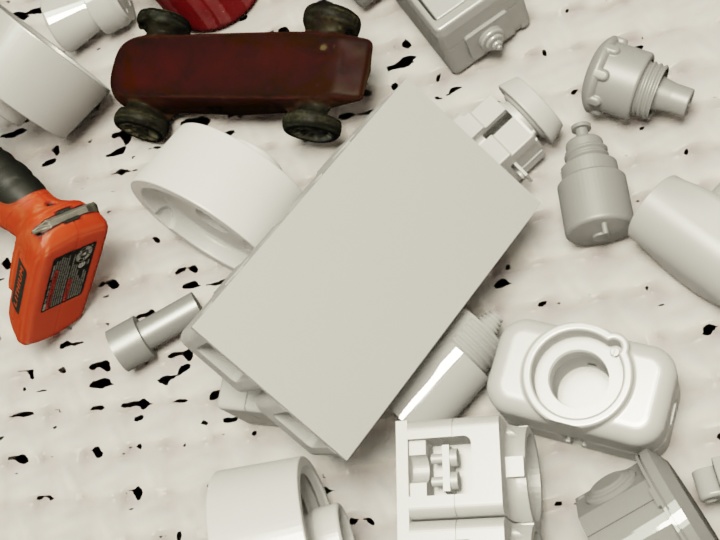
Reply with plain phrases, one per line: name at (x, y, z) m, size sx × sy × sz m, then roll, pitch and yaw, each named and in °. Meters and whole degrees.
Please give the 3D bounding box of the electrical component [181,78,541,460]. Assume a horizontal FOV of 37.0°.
electrical component at (0.000, 0.000, 0.605) m, size 0.105 × 0.060 × 0.186 m, roll 42°, pitch 70°, yaw -8°

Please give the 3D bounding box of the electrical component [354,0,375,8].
electrical component at (0.006, -0.227, 0.733) m, size 0.096 × 0.061 × 0.061 m, roll -36°, pitch 63°, yaw 3°

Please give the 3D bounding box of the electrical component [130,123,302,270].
electrical component at (-0.080, -0.047, 0.669) m, size 0.108 × 0.108 × 0.060 m, roll 25°, pitch 73°, yaw 25°

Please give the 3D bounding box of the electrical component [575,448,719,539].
electrical component at (0.147, 0.133, 0.533) m, size 0.051 × 0.080 × 0.080 m, roll -33°, pitch 63°, yaw 10°

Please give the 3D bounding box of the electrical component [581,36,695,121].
electrical component at (0.167, -0.109, 0.642) m, size 0.062 × 0.048 × 0.048 m, roll 23°, pitch 78°, yaw 18°

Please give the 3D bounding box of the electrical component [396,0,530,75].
electrical component at (0.063, -0.179, 0.695) m, size 0.062 × 0.061 × 0.096 m, roll -34°, pitch 63°, yaw 3°

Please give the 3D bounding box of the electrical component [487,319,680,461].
electrical component at (0.121, 0.063, 0.580) m, size 0.095 × 0.059 × 0.053 m, roll 12°, pitch 74°, yaw 23°

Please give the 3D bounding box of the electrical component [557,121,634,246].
electrical component at (0.136, -0.051, 0.631) m, size 0.040 × 0.040 × 0.078 m, roll -11°, pitch 66°, yaw 14°

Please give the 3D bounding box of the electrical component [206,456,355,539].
electrical component at (-0.035, 0.152, 0.575) m, size 0.060 × 0.108 × 0.108 m, roll -17°, pitch 65°, yaw 5°

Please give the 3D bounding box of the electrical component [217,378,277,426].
electrical component at (-0.035, 0.050, 0.646) m, size 0.076 × 0.047 × 0.083 m, roll 3°, pitch 71°, yaw 20°

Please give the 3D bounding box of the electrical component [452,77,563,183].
electrical component at (0.090, -0.084, 0.658) m, size 0.055 × 0.048 × 0.066 m, roll -43°, pitch 62°, yaw 7°

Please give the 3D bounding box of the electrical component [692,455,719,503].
electrical component at (0.207, 0.120, 0.537) m, size 0.066 × 0.048 × 0.055 m, roll -16°, pitch 58°, yaw 12°

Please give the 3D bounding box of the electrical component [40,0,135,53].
electrical component at (-0.202, -0.193, 0.800) m, size 0.055 × 0.045 × 0.045 m, roll -23°, pitch 64°, yaw 8°

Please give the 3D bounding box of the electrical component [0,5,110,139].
electrical component at (-0.239, -0.137, 0.758) m, size 0.108 × 0.108 × 0.060 m, roll 39°, pitch 91°, yaw 27°

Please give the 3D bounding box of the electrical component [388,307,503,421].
electrical component at (0.052, 0.056, 0.616) m, size 0.043 × 0.043 × 0.081 m, roll 41°, pitch 86°, yaw 27°

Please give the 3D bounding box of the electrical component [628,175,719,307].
electrical component at (0.205, -0.027, 0.596) m, size 0.079 × 0.043 × 0.077 m, roll -47°, pitch 63°, yaw -3°

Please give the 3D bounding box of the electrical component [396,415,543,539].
electrical component at (0.061, 0.157, 0.546) m, size 0.062 × 0.089 × 0.150 m, roll -7°, pitch 67°, yaw 16°
